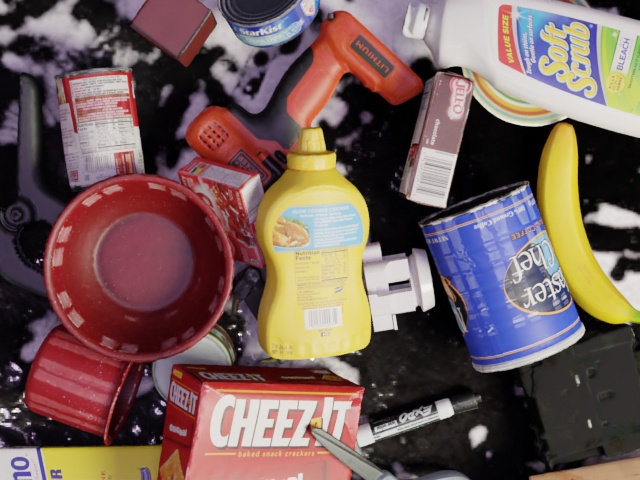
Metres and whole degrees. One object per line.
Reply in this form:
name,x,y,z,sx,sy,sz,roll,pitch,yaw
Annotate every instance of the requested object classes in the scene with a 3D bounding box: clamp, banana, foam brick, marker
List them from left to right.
clamp,-0.265,-0.034,0.959,0.164,0.036,0.210,-41,96,2
foam brick,-0.126,-0.188,0.929,0.053,0.078,0.051,35,92,-5
marker,0.091,0.163,0.984,0.121,0.020,0.020,-19,94,1
banana,0.233,-0.005,0.955,0.070,0.037,0.198,-27,80,23

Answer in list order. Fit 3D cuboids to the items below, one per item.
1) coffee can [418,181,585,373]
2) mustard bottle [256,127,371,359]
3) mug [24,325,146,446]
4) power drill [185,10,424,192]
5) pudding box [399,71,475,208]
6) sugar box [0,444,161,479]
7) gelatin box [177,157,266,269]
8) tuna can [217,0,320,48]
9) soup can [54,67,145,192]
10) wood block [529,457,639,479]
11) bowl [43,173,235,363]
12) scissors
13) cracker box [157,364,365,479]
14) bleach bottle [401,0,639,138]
coffee can,0.158,0.031,0.933,0.103,0.103,0.140,-21,94,1
mustard bottle,-0.006,0.001,0.900,0.096,0.058,0.192,-5,102,-17
mug,-0.205,0.115,0.951,0.081,0.093,0.117,19,63,3
power drill,0.002,-0.093,0.946,0.184,0.057,0.187,44,92,-5
pudding box,0.101,-0.087,0.931,0.039,0.090,0.113,15,94,0
sugar box,-0.205,0.231,0.958,0.176,0.048,0.093,0,81,-10
gelatin box,-0.079,-0.023,0.927,0.073,0.030,0.089,18,137,34
tuna can,-0.044,-0.210,0.928,0.086,0.033,0.086,-11,57,17
soup can,-0.193,-0.097,0.940,0.068,0.068,0.102,-7,94,0
wood block,0.297,0.251,0.940,0.206,0.090,0.091,-10,134,0
bowl,-0.154,0.022,0.926,0.162,0.055,0.162,0,95,-3
scissors,0.076,0.209,0.954,0.096,0.016,0.201,-37,117,-10
cracker box,-0.057,0.221,0.927,0.163,0.072,0.214,6,95,-32
bleach bottle,0.193,-0.155,0.920,0.251,0.068,0.102,13,95,0
